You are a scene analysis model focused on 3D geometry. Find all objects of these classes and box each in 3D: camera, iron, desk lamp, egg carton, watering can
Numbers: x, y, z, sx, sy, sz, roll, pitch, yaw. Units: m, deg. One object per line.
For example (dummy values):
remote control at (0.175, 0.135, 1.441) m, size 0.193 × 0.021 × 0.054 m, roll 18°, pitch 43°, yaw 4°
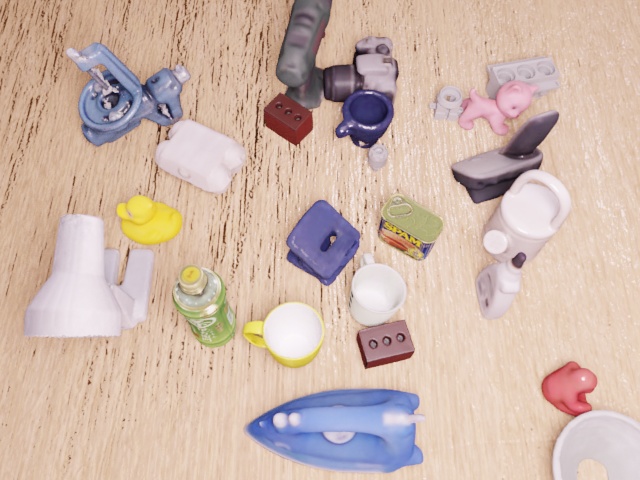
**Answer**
camera at (0.074, -0.317, 1.084) m, size 0.137 × 0.101 × 0.143 m, roll -2°, pitch 65°, yaw -3°
iron at (0.019, 0.254, 0.787) m, size 0.258 × 0.141 × 0.118 m, roll 0°, pitch 64°, yaw -2°
desk lamp at (-0.327, 0.067, 0.825) m, size 0.118 × 0.213 × 0.203 m, roll 0°, pitch 64°, yaw -1°
egg carton at (-0.212, -0.146, 1.011) m, size 0.150 × 0.069 × 0.107 m, roll 24°, pitch 66°, yaw 10°
watering can at (0.328, -0.035, 0.906) m, size 0.100 × 0.194 × 0.173 m, roll 26°, pitch 66°, yaw 11°

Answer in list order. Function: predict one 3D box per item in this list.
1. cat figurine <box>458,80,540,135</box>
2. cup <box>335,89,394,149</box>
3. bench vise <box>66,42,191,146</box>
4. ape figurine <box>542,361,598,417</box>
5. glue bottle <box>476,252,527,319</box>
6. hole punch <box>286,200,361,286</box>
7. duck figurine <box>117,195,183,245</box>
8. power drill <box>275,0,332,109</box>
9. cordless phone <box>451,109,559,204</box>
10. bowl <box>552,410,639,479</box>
cat figurine at (0.331, -0.255, 1.053) m, size 0.127 × 0.118 × 0.067 m, roll 8°, pitch 64°, yaw 2°
cup at (0.074, -0.202, 1.032) m, size 0.118 × 0.095 × 0.091 m, roll -37°, pitch 71°, yaw -17°
bench vise at (-0.336, -0.275, 0.985) m, size 0.121 × 0.220 × 0.208 m, roll 40°, pitch 70°, yaw 16°
ape figurine at (0.376, 0.215, 0.844) m, size 0.076 × 0.092 × 0.078 m, roll 14°, pitch 65°, yaw 5°
glue bottle at (0.279, 0.060, 0.870) m, size 0.037 × 0.173 × 0.078 m, roll -2°, pitch 64°, yaw -2°
hole punch at (0.009, 0.003, 0.934) m, size 0.101 × 0.091 × 0.109 m, roll 32°, pitch 68°, yaw 13°
duck figurine at (-0.285, -0.041, 0.949) m, size 0.104 × 0.086 × 0.077 m, roll 2°, pitch 64°, yaw -1°
power drill at (-0.022, -0.348, 1.036) m, size 0.075 × 0.208 × 0.230 m, roll 13°, pitch 65°, yaw 5°
cordless phone at (0.313, -0.152, 0.966) m, size 0.148 × 0.185 × 0.094 m, roll -22°, pitch 67°, yaw -11°
bowl at (0.396, 0.329, 0.800) m, size 0.167 × 0.075 × 0.167 m, roll 1°, pitch 64°, yaw -1°
